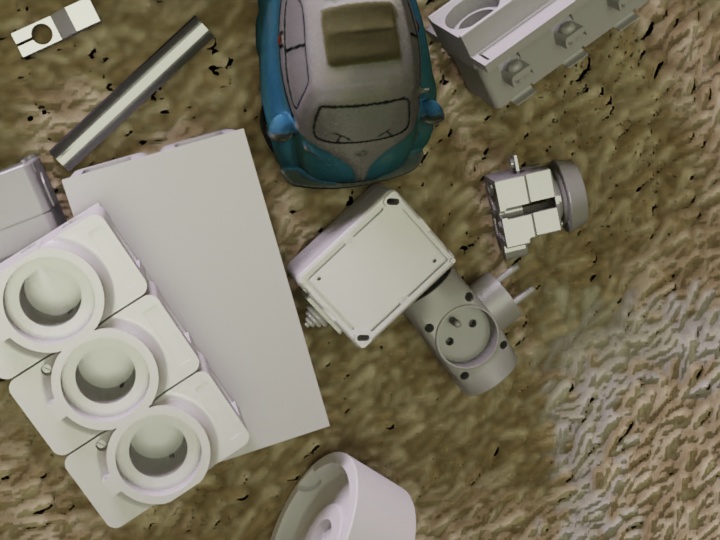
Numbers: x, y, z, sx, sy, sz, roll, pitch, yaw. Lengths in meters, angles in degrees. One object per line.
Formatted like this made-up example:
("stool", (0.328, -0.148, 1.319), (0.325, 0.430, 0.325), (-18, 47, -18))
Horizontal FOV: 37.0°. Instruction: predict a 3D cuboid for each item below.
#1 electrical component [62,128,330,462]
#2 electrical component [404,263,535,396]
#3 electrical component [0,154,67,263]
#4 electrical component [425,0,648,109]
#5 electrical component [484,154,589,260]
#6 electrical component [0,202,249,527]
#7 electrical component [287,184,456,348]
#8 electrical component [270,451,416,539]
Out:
("electrical component", (-0.098, 0.017, 0.654), (0.105, 0.060, 0.186), (-17, 102, -8))
("electrical component", (0.078, 0.028, 0.699), (0.079, 0.044, 0.077), (-38, 104, -4))
("electrical component", (-0.222, -0.021, 0.621), (0.096, 0.062, 0.061), (-22, 103, -7))
("electrical component", (0.113, -0.160, 0.664), (0.121, 0.078, 0.063), (-36, 126, -4))
("electrical component", (0.114, -0.044, 0.695), (0.055, 0.048, 0.066), (-13, 102, -2))
("electrical component", (-0.138, 0.052, 0.585), (0.089, 0.062, 0.150), (-33, 105, -5))
("electrical component", (0.000, 0.000, 0.670), (0.096, 0.061, 0.061), (-43, 104, -2))
("electrical component", (-0.008, 0.176, 0.678), (0.060, 0.108, 0.108), (29, 93, -21))
